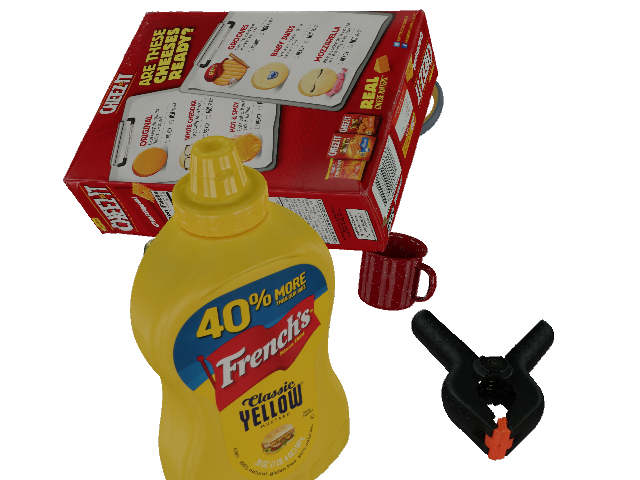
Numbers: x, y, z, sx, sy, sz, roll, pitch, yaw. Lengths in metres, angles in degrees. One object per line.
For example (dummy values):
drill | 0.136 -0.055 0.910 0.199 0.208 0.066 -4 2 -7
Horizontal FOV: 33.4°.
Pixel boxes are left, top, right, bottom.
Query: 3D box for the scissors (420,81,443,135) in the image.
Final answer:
scissors | 0.050 -0.067 0.932 0.096 0.202 0.016 7 -11 21

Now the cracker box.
cracker box | -0.042 -0.078 0.727 0.214 0.164 0.072 3 -36 21

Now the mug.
mug | 0.105 0.047 1.453 0.117 0.081 0.093 19 26 27

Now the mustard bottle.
mustard bottle | -0.037 0.038 0.493 0.096 0.192 0.058 -22 38 -22

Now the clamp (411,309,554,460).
clamp | 0.145 0.108 0.853 0.120 0.039 0.171 -5 33 -4

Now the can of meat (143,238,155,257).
can of meat | -0.115 0.054 0.885 0.057 0.084 0.102 -3 26 -4
